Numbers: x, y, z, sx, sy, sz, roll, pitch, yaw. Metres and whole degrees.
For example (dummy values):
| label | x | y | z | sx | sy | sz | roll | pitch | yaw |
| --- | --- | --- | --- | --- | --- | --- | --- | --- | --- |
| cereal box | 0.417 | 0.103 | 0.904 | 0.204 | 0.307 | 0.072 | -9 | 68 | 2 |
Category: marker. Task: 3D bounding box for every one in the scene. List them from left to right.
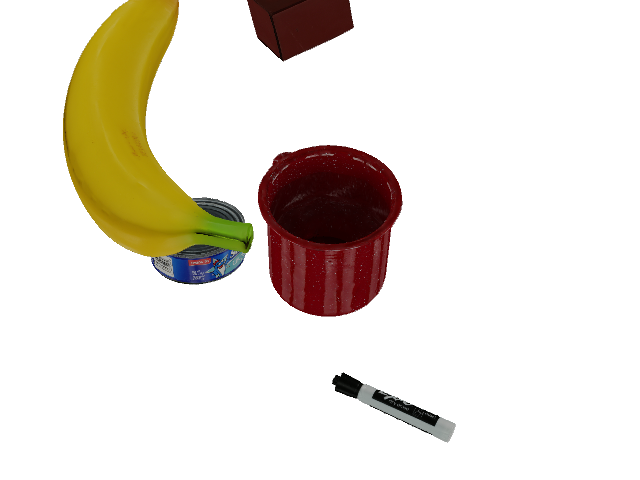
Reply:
| label | x | y | z | sx | sy | sz | roll | pitch | yaw |
| --- | --- | --- | --- | --- | --- | --- | --- | --- | --- |
| marker | 0.066 | 0.153 | 0.987 | 0.121 | 0.020 | 0.020 | 23 | 7 | 17 |

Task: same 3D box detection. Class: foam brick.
| label | x | y | z | sx | sy | sz | roll | pitch | yaw |
| --- | --- | --- | --- | --- | --- | --- | --- | --- | --- |
| foam brick | -0.018 | -0.207 | 0.957 | 0.078 | 0.051 | 0.053 | -28 | 44 | -14 |

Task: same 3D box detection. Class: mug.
| label | x | y | z | sx | sy | sz | roll | pitch | yaw |
| --- | --- | --- | --- | --- | --- | --- | --- | --- | --- |
| mug | -0.001 | -0.011 | 0.721 | 0.093 | 0.081 | 0.117 | -25 | 54 | -21 |

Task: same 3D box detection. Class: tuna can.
| label | x | y | z | sx | sy | sz | roll | pitch | yaw |
| --- | --- | --- | --- | --- | --- | --- | --- | --- | --- |
| tuna can | -0.108 | 0.000 | 0.935 | 0.086 | 0.034 | 0.086 | -1 | 37 | 0 |

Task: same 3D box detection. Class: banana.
| label | x | y | z | sx | sy | sz | roll | pitch | yaw |
| --- | --- | --- | --- | --- | --- | --- | --- | --- | --- |
| banana | -0.085 | -0.055 | 0.495 | 0.069 | 0.037 | 0.198 | -5 | 46 | -17 |
